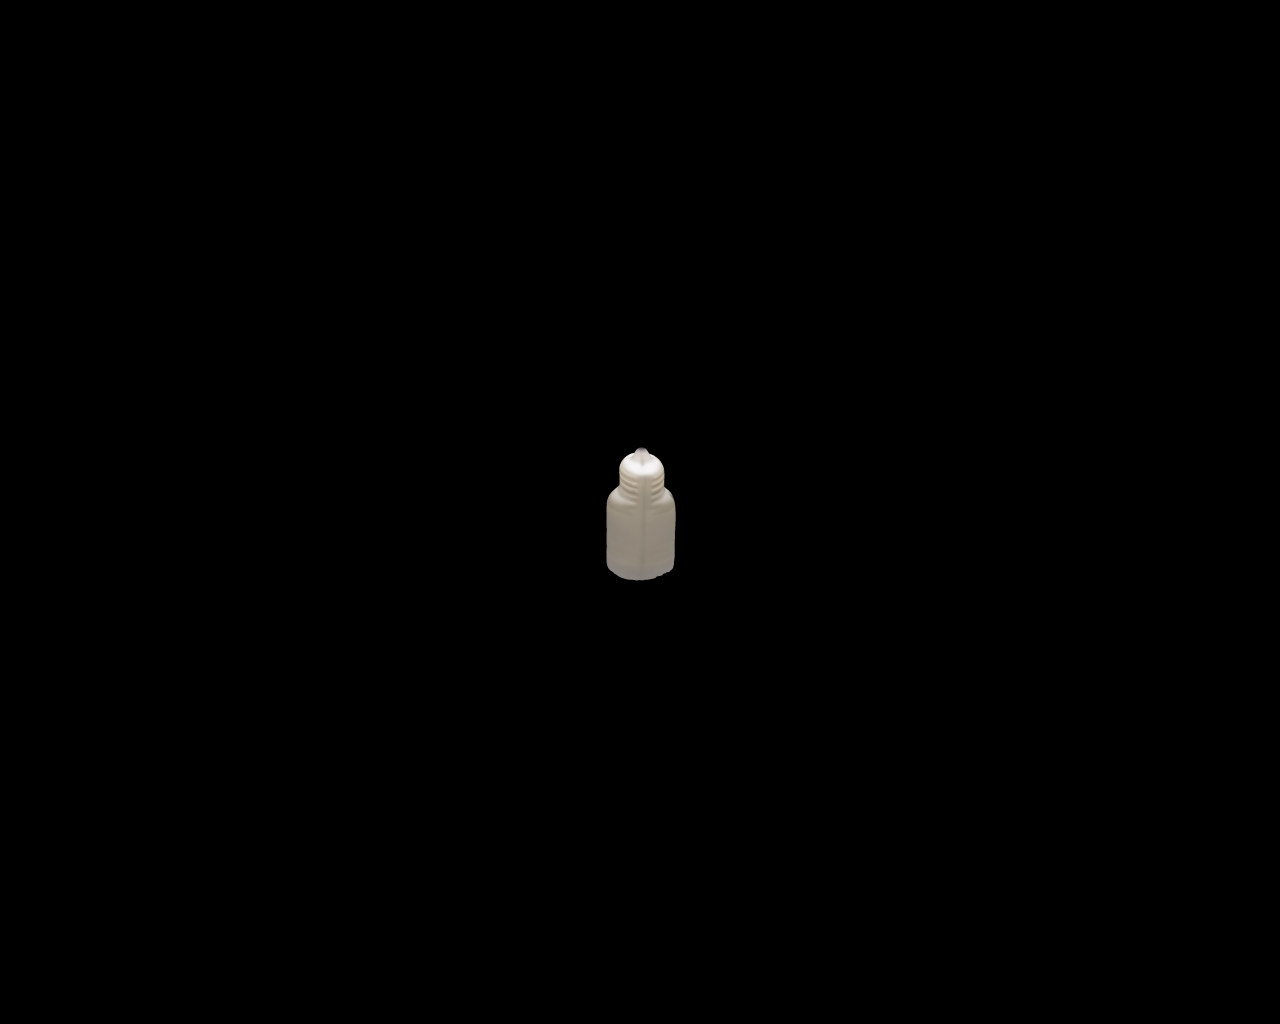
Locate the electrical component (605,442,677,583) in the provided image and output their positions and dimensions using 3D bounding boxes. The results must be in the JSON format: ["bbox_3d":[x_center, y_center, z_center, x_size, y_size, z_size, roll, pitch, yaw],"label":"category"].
[{"bbox_3d":[0.001,-0.003,0.650,0.043,0.080,0.043,0,24,0],"label":"electrical component"}]
